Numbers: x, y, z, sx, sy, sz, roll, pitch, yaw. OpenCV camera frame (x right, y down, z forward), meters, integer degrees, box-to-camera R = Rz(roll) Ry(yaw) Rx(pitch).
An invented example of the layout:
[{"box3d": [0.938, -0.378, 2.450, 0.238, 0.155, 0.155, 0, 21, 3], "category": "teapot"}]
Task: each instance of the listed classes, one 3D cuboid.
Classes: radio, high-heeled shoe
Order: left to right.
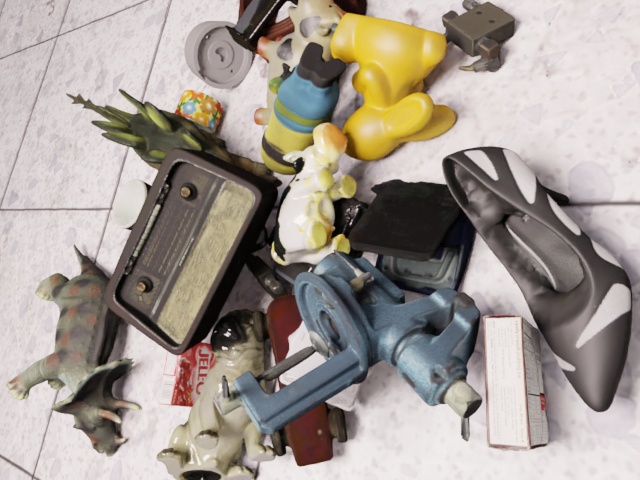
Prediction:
[{"box3d": [-0.159, 0.009, 0.655, 0.131, 0.073, 0.229, 30, 101, 9], "category": "radio"}, {"box3d": [0.185, 0.021, 0.485, 0.086, 0.145, 0.249, 124, 153, -53], "category": "high-heeled shoe"}]

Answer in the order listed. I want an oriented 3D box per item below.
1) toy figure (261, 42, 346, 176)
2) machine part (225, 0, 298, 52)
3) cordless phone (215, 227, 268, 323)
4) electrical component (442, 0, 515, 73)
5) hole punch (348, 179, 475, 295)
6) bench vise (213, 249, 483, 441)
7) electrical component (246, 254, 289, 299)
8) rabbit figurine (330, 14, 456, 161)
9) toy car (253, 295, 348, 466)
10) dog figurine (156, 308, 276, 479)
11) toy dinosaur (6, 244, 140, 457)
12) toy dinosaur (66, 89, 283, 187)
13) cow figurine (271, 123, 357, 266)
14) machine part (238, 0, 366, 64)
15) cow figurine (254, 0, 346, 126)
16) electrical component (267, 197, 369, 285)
[{"box3d": [-0.028, -0.156, 0.675, 0.082, 0.089, 0.180, 56, 153, 15], "category": "toy figure"}, {"box3d": [-0.075, -0.336, 0.773, 0.139, 0.039, 0.084, -44, 59, 14], "category": "machine part"}, {"box3d": [-0.152, 0.054, 0.767, 0.184, 0.088, 0.147, -22, 44, 10], "category": "cordless phone"}, {"box3d": [0.187, -0.248, 0.654, 0.078, 0.045, 0.102, -33, 54, -12], "category": "electrical component"}, {"box3d": [0.110, -0.002, 0.603, 0.142, 0.092, 0.116, 9, 52, 41], "category": "hole punch"}, {"box3d": [0.023, 0.110, 0.500, 0.241, 0.128, 0.224, -26, 56, -22], "category": "bench vise"}, {"box3d": [-0.069, 0.054, 0.717, 0.021, 0.063, 0.094, -40, 40, -12], "category": "electrical component"}, {"box3d": [0.089, -0.176, 0.673, 0.163, 0.122, 0.173, 30, 107, 30], "category": "rabbit figurine"}, {"box3d": [-0.025, 0.162, 0.643, 0.089, 0.053, 0.202, -12, 63, -4], "category": "toy car"}, {"box3d": [-0.129, 0.202, 0.701, 0.172, 0.121, 0.191, -35, 37, 28], "category": "dog figurine"}, {"box3d": [-0.387, 0.142, 0.894, 0.192, 0.131, 0.405, -19, 58, 16], "category": "toy dinosaur"}, {"box3d": [-0.235, -0.152, 0.831, 0.472, 0.198, 0.105, 22, 84, 38], "category": "toy dinosaur"}, {"box3d": [-0.012, -0.053, 0.642, 0.098, 0.068, 0.167, -13, 63, 43], "category": "cow figurine"}, {"box3d": [-0.032, -0.386, 0.839, 0.202, 0.087, 0.201, -10, 68, 32], "category": "machine part"}, {"box3d": [-0.018, -0.245, 0.742, 0.127, 0.085, 0.194, 18, 116, 21], "category": "cow figurine"}, {"box3d": [-0.001, -0.002, 0.692, 0.115, 0.058, 0.134, 28, 90, 42], "category": "electrical component"}]
